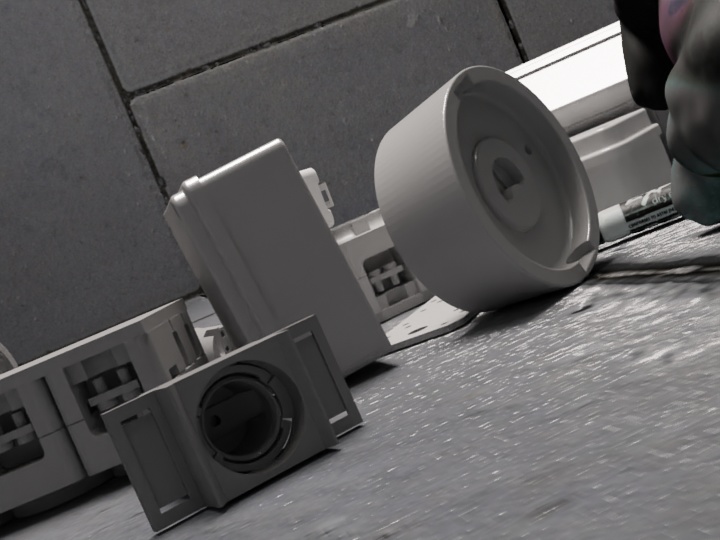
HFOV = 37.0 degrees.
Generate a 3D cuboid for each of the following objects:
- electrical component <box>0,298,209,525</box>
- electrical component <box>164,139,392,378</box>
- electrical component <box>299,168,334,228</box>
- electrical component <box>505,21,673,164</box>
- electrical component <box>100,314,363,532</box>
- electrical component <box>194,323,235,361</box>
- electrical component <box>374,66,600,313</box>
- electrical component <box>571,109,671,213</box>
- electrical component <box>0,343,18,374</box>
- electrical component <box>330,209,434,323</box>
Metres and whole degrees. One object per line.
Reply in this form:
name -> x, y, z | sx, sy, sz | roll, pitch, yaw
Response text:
electrical component -> -0.147, 0.074, 0.500 | 0.150, 0.061, 0.089 | -23, 3, 4
electrical component -> -0.042, 0.002, 0.509 | 0.056, 0.108, 0.109 | -29, 5, -11
electrical component -> -0.054, -0.032, 0.643 | 0.064, 0.042, 0.081 | -24, 4, -42
electrical component -> 0.158, -0.094, 0.692 | 0.109, 0.109, 0.056 | -21, 48, 26
electrical component -> -0.046, 0.052, 0.371 | 0.081, 0.042, 0.064 | -24, 0, -27
electrical component -> -0.103, 0.055, 0.712 | 0.046, 0.040, 0.040 | -14, 8, 32
electrical component -> 0.054, -0.032, 0.498 | 0.060, 0.108, 0.108 | -28, 0, 39
electrical component -> 0.121, -0.045, 0.631 | 0.113, 0.057, 0.078 | -21, 4, 35
electrical component -> -0.265, 0.089, 0.705 | 0.060, 0.108, 0.108 | -15, 7, 24
electrical component -> 0.000, 0.000, 0.686 | 0.150, 0.061, 0.089 | -24, 4, -21
